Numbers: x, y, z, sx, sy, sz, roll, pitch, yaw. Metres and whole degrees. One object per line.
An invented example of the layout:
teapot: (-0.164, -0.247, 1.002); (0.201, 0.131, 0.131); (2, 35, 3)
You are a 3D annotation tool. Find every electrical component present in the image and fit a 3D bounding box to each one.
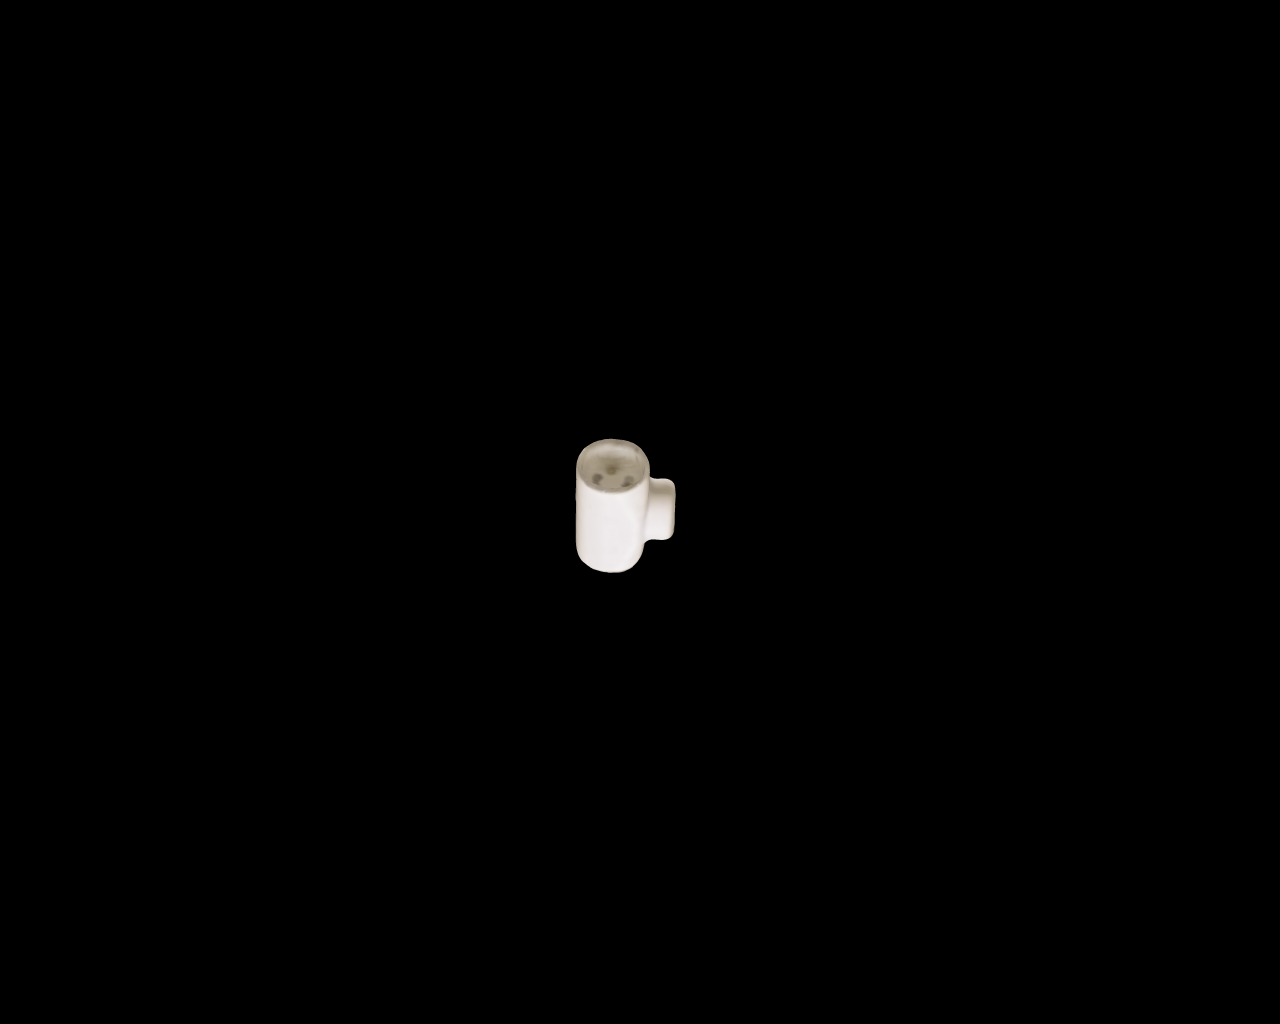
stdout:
electrical component: (0.001, -0.003, 0.650); (0.079, 0.044, 0.077); (2, -40, -2)
